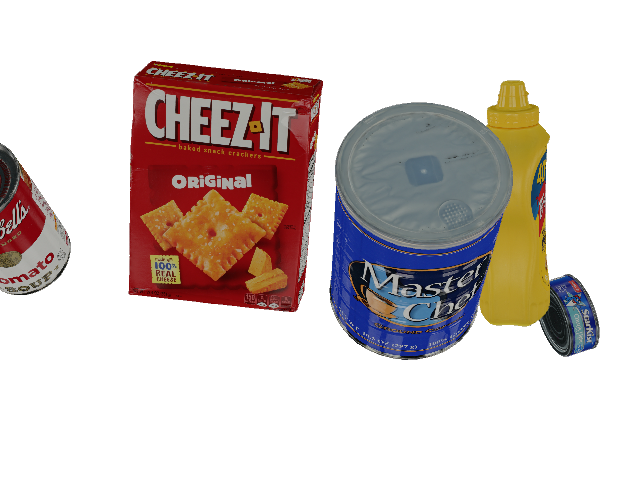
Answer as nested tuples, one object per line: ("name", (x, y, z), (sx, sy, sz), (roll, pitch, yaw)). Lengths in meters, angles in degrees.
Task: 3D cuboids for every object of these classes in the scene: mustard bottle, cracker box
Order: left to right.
("cracker box", (-0.090, -0.047, 0.988), (0.164, 0.214, 0.072), (7, 22, 4))
("mustard bottle", (0.157, -0.034, 0.868), (0.058, 0.192, 0.096), (1, 18, 17))

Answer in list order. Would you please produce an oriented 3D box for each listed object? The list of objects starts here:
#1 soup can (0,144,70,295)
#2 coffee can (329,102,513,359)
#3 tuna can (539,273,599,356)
("soup can", (-0.223, -0.013, 0.742), (0.068, 0.068, 0.102), (0, -30, 10))
("coffee can", (0.058, -0.003, 0.670), (0.103, 0.103, 0.140), (0, -33, -1))
("tuna can", (0.267, 0.082, 1.162), (0.033, 0.086, 0.086), (-17, 3, -10))
